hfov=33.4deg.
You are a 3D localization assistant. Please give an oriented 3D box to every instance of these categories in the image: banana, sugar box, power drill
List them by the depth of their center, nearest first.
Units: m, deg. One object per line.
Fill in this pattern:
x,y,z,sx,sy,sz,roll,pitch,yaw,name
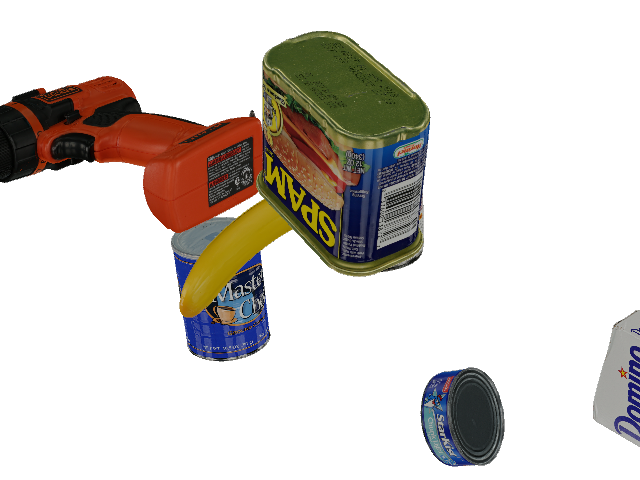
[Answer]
-0.147,-0.060,0.719,0.188,0.057,0.184,18,32,30,power drill
0.291,0.132,0.788,0.176,0.093,0.048,27,35,36,sugar box
-0.057,0.001,0.974,0.198,0.069,0.037,-33,42,3,banana

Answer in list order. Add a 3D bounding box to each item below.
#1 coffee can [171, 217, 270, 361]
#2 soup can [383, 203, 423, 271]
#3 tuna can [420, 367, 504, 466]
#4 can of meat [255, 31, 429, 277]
-0.117,0.057,1.264,0.103,0.140,0.103,-4,26,2,coffee can
0.039,-0.037,0.773,0.068,0.102,0.068,-4,27,2,soup can
0.126,0.157,0.948,0.034,0.086,0.085,-14,-9,40,tuna can
0.010,-0.046,0.544,0.057,0.084,0.102,-22,47,-25,can of meat
